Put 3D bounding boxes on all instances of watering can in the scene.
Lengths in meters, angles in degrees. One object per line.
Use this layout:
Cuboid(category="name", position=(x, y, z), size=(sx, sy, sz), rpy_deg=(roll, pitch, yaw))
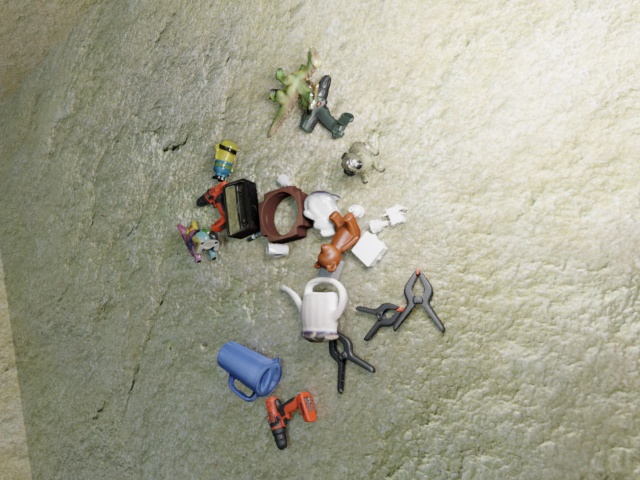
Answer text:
Cuboid(category="watering can", position=(-0.029, 0.248, 1.825), size=(0.103, 0.227, 0.345), rpy_deg=(14, -18, -40))

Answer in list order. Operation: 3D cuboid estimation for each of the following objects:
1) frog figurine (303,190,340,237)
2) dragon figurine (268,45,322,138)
Cuboid(category="frog figurine", position=(0.006, -0.094, 1.871), size=(0.137, 0.162, 0.121), rpy_deg=(1, -20, 12))
Cuboid(category="dragon figurine", position=(-0.091, -0.544, 1.977), size=(0.122, 0.404, 0.247), rpy_deg=(5, 26, -32))
